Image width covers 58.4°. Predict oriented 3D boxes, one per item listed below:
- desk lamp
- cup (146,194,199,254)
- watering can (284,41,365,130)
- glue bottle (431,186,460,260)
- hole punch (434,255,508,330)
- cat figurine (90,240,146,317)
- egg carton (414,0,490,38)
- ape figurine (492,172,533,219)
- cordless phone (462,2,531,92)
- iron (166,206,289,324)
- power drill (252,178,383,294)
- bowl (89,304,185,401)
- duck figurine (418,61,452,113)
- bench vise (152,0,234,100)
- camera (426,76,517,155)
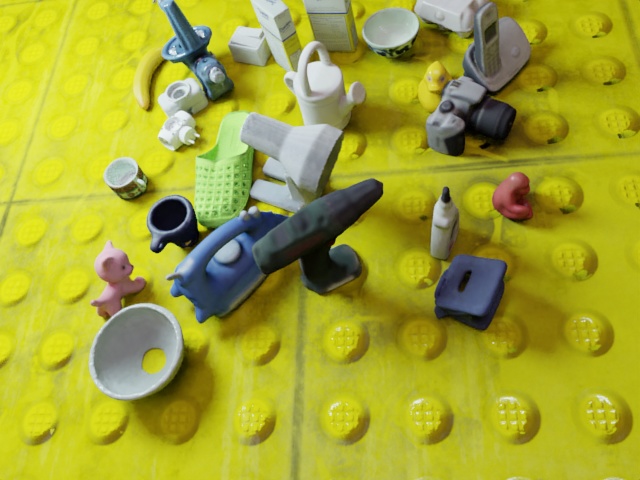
[{"bbox_3d":[-0.050,-0.137,1.032,0.202,0.214,0.118,18,67,20],"label":"desk lamp"},{"bbox_3d":[-0.272,-0.014,1.079,0.091,0.095,0.118,14,66,18],"label":"cup"},{"bbox_3d":[0.006,-0.301,1.120,0.172,0.194,0.101,2,63,13],"label":"watering can"},{"bbox_3d":[0.207,-0.037,0.950,0.037,0.173,0.078,14,66,18],"label":"glue bottle"},{"bbox_3d":[0.241,0.079,0.928,0.100,0.091,0.109,21,68,21],"label":"hole punch"},{"bbox_3d":[-0.379,0.072,1.041,0.067,0.118,0.128,10,65,17],"label":"cat figurine"},{"bbox_3d":[0.285,-0.505,1.245,0.150,0.069,0.107,32,72,24],"label":"egg carton"},{"bbox_3d":[0.340,-0.083,0.995,0.076,0.092,0.078,16,67,19],"label":"ape figurine"},{"bbox_3d":[0.345,-0.394,1.107,0.094,0.185,0.148,36,74,26],"label":"cordless phone"},{"bbox_3d":[-0.158,0.016,1.013,0.118,0.142,0.258,37,75,26],"label":"iron"},{"bbox_3d":[0.009,0.003,0.948,0.229,0.209,0.075,-27,60,-3],"label":"power drill"},{"bbox_3d":[-0.301,0.199,0.983,0.167,0.075,0.167,-5,61,9],"label":"bowl"},{"bbox_3d":[0.234,-0.320,1.147,0.077,0.086,0.104,4,63,14],"label":"duck figurine"},{"bbox_3d":[-0.266,-0.425,1.226,0.206,0.220,0.121,29,71,24],"label":"bench vise"},{"bbox_3d":[0.289,-0.234,1.081,0.136,0.101,0.143,26,70,23],"label":"camera"}]
